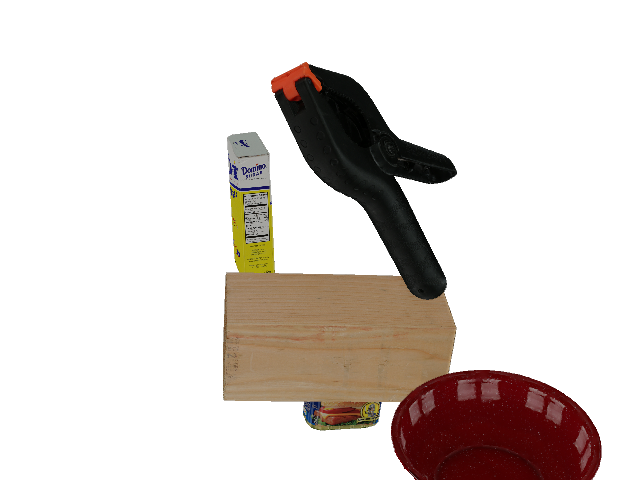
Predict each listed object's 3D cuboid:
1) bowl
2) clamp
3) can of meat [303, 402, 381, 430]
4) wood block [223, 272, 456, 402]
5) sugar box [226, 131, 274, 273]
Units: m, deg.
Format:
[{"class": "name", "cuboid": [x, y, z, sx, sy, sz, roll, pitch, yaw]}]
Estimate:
[{"class": "bowl", "cuboid": [0.135, 0.172, 0.840, 0.162, 0.055, 0.162, 0, 32, 0]}, {"class": "clamp", "cuboid": [0.033, -0.041, 0.675, 0.039, 0.120, 0.171, -30, -46, 31]}, {"class": "can of meat", "cuboid": [0.031, 0.190, 1.353, 0.102, 0.084, 0.057, 0, 23, -17]}, {"class": "wood block", "cuboid": [0.012, 0.091, 1.003, 0.206, 0.090, 0.091, 1, 30, -6]}, {"class": "sugar box", "cuboid": [-0.087, -0.038, 1.331, 0.048, 0.176, 0.093, -9, 24, -11]}]
